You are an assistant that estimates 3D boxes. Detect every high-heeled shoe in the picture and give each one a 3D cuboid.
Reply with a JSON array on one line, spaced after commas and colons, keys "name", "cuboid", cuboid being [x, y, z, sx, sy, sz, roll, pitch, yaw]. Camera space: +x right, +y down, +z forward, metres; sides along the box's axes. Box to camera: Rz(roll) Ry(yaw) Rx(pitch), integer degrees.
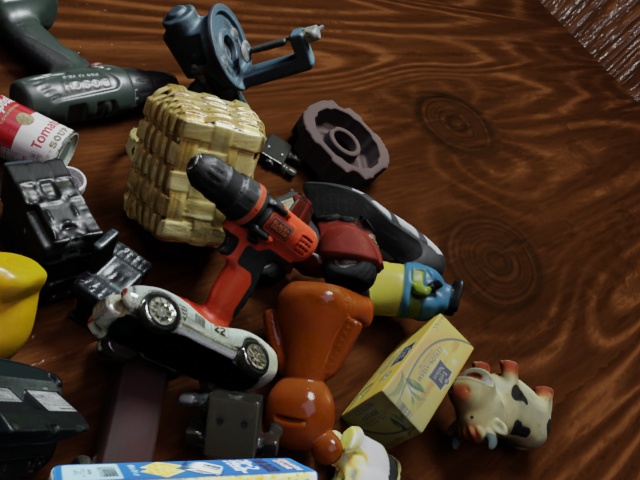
[{"name": "high-heeled shoe", "cuboid": [0.092, -0.021, 0.863, 0.249, 0.086, 0.145, 41, 18, 17]}]

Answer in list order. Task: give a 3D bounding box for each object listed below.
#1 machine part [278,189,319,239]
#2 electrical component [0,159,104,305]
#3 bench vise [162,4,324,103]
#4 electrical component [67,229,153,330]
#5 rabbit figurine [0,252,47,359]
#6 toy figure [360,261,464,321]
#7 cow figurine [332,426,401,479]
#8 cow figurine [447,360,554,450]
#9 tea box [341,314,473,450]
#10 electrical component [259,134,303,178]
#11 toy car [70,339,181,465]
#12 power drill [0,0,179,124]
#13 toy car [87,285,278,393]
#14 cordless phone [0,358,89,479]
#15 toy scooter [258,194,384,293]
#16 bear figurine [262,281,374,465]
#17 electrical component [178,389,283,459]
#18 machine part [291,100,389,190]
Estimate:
[{"name": "machine part", "cuboid": [-0.021, -0.016, 0.800, 0.139, 0.039, 0.084, 47, 36, 11]}, {"name": "electrical component", "cuboid": [-0.291, -0.017, 0.564, 0.058, 0.115, 0.134, -18, 63, -46]}, {"name": "bench vise", "cuboid": [-0.106, -0.245, 0.779, 0.129, 0.241, 0.223, -76, 150, -51]}, {"name": "electrical component", "cuboid": [-0.217, 0.041, 0.563, 0.048, 0.119, 0.075, 36, 41, -3]}, {"name": "rabbit figurine", "cuboid": [-0.338, 0.075, 0.431, 0.122, 0.162, 0.173, 27, 11, 12]}, {"name": "toy figure", "cuboid": [0.103, 0.071, 0.744, 0.180, 0.082, 0.089, 12, 38, 3]}, {"name": "cow figurine", "cuboid": [0.035, 0.291, 0.566, 0.098, 0.068, 0.167, 36, 45, -15]}, {"name": "cow figurine", "cuboid": [0.236, 0.228, 0.716, 0.194, 0.085, 0.127, 35, 53, -33]}, {"name": "tea box", "cuboid": [0.114, 0.180, 0.685, 0.068, 0.098, 0.169, 47, 42, 7]}, {"name": "electrical component", "cuboid": [-0.075, -0.140, 0.874, 0.094, 0.021, 0.063, 32, 44, -9]}, {"name": "toy car", "cuboid": [-0.186, 0.172, 0.524, 0.089, 0.053, 0.202, 30, 41, -33]}, {"name": "power drill", "cuboid": [-0.344, -0.254, 0.757, 0.207, 0.086, 0.232, 52, 47, 2]}, {"name": "toy car", "cuboid": [-0.129, 0.104, 0.535, 0.201, 0.073, 0.056, 35, 31, -34]}, {"name": "cordless phone", "cuboid": [-0.296, 0.183, 0.421, 0.089, 0.146, 0.184, 40, 80, 17]}, {"name": "toy scooter", "cuboid": [-0.001, -0.002, 0.715, 0.184, 0.075, 0.135, 3, 59, 17]}, {"name": "bear figurine", "cuboid": [-0.007, 0.151, 0.632, 0.132, 0.120, 0.196, 39, 53, -68]}, {"name": "electrical component", "cuboid": [-0.089, 0.188, 0.541, 0.102, 0.045, 0.078, 0, 91, 3]}, {"name": "machine part", "cuboid": [0.034, -0.160, 0.924, 0.179, 0.056, 0.179, 24, 44, -25]}]
